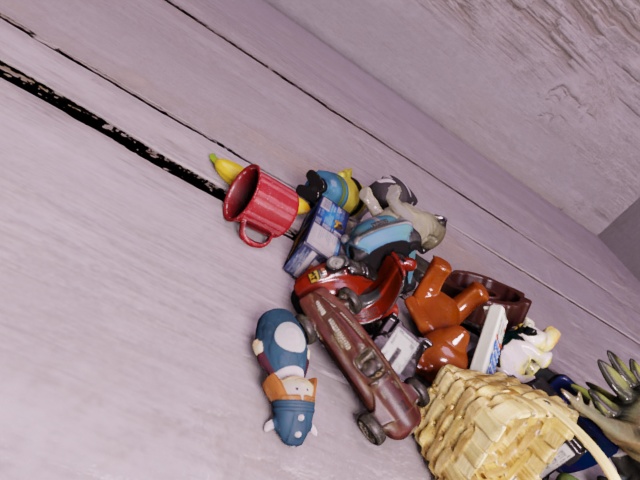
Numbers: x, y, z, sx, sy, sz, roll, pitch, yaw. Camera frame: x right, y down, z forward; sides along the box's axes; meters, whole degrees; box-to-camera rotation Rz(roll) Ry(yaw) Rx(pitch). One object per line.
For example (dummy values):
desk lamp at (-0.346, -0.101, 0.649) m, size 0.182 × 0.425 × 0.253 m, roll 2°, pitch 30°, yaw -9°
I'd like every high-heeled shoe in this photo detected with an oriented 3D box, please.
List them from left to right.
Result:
high-heeled shoe at (0.178, -0.090, 1.162) m, size 0.248 × 0.086 × 0.145 m, roll 2°, pitch 12°, yaw -43°

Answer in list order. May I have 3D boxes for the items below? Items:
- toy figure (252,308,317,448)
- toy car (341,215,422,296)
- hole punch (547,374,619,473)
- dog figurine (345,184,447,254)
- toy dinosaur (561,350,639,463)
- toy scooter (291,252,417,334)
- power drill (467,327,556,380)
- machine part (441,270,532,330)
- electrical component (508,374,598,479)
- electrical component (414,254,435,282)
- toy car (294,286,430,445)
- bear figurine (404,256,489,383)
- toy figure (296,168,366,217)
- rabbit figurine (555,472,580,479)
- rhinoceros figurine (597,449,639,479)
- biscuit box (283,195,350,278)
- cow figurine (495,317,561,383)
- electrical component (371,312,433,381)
toy figure at (-0.037, 0.142, 0.575) m, size 0.064 × 0.057 × 0.155 m, roll -11°, pitch 42°, yaw -8°
toy car at (0.092, 0.019, 0.836) m, size 0.103 × 0.109 × 0.161 m, roll -115°, pitch -170°, yaw -47°
hole punch at (0.360, 0.281, 0.797) m, size 0.142 × 0.115 × 0.092 m, roll 43°, pitch 18°, yaw 6°
dog figurine at (0.150, 0.004, 0.986) m, size 0.190 × 0.172 × 0.121 m, roll 31°, pitch -7°, yaw -34°
toy dinosaur at (0.444, 0.250, 0.728) m, size 0.471 × 0.105 × 0.199 m, roll 21°, pitch 22°, yaw -50°
toy scooter at (0.058, 0.063, 0.741) m, size 0.184 × 0.135 × 0.075 m, roll 19°, pitch 33°, yaw -34°
power drill at (0.365, 0.244, 0.926) m, size 0.207 × 0.086 × 0.232 m, roll 42°, pitch 32°, yaw 25°
machine part at (0.304, 0.112, 1.016) m, size 0.179 × 0.056 × 0.179 m, roll 13°, pitch 13°, yaw -3°
electrical component at (0.290, 0.258, 0.747) m, size 0.058 × 0.115 × 0.134 m, roll 5°, pitch 43°, yaw -54°
electrical component at (0.203, 0.048, 1.068) m, size 0.102 × 0.045 × 0.078 m, roll 35°, pitch 24°, yaw -7°
toy car at (0.048, 0.141, 0.636) m, size 0.089 × 0.053 × 0.202 m, roll -28°, pitch 74°, yaw -25°
bear figurine at (0.193, 0.132, 0.821) m, size 0.120 × 0.132 × 0.196 m, roll 33°, pitch 19°, yaw -8°
toy figure at (0.026, -0.085, 1.018) m, size 0.180 × 0.082 × 0.089 m, roll -2°, pitch 65°, yaw -65°
rabbit figurine at (0.349, 0.370, 0.679) m, size 0.159 × 0.121 × 0.170 m, roll 30°, pitch 7°, yaw -2°
rhinoceros figurine at (0.444, 0.379, 0.755) m, size 0.073 × 0.112 × 0.190 m, roll 30°, pitch 34°, yaw -12°
biscuit box at (-0.002, -0.003, 0.858) m, size 0.059 × 0.062 × 0.203 m, roll 35°, pitch 24°, yaw -7°
cow figurine at (0.314, 0.176, 0.859) m, size 0.098 × 0.068 × 0.167 m, roll 39°, pitch 47°, yaw 22°
electrical component at (0.088, 0.162, 0.706) m, size 0.075 × 0.047 × 0.119 m, roll 36°, pitch 64°, yaw 2°
